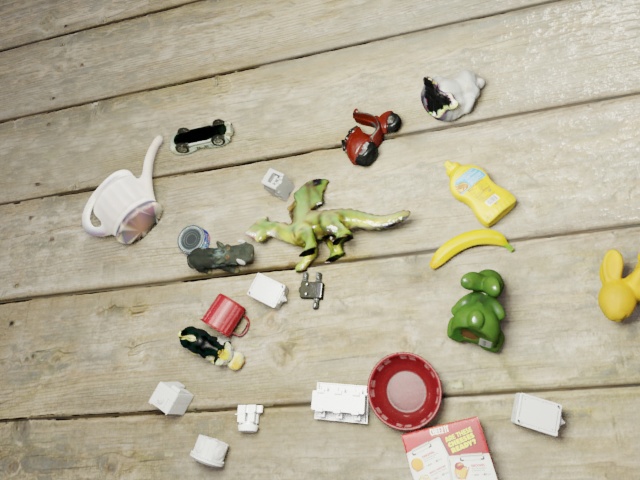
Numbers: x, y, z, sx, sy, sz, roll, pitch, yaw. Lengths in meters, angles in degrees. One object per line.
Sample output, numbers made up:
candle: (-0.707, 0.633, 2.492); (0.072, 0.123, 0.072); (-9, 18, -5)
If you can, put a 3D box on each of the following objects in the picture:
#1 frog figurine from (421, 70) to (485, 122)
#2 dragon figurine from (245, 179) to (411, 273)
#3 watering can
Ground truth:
frog figurine: (0.348, -0.384, 1.353); (0.161, 0.120, 0.139); (-29, 49, -35)
dragon figurine: (0.004, -0.066, 1.315); (0.409, 0.120, 0.248); (-22, 58, 5)
watering can: (-0.536, -0.133, 1.487); (0.227, 0.102, 0.349); (41, 85, 24)
